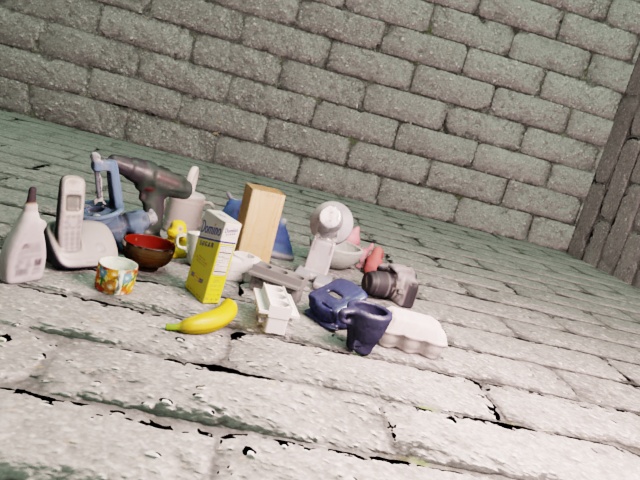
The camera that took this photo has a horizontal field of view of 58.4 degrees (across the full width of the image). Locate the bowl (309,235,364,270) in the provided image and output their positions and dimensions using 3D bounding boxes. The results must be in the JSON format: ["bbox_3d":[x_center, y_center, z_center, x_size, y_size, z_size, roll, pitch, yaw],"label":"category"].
[{"bbox_3d":[0.041,0.044,1.701,0.167,0.075,0.167,15,12,-3],"label":"bowl"}]

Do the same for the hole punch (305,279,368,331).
[{"bbox_3d":[0.035,0.136,1.233,0.101,0.091,0.108,4,16,-42],"label":"hole punch"}]

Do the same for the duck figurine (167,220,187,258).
[{"bbox_3d":[-0.354,-0.008,1.420,0.077,0.086,0.105,17,12,8],"label":"duck figurine"}]

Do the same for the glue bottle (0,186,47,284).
[{"bbox_3d":[-0.517,-0.010,1.011,0.037,0.173,0.078,20,13,23],"label":"glue bottle"}]

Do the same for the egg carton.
[{"bbox_3d":[0.191,0.195,1.211,0.150,0.069,0.107,14,12,-4],"label":"egg carton"}]

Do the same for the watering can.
[{"bbox_3d":[-0.383,-0.116,1.615,0.173,0.194,0.100,10,13,-25],"label":"watering can"}]

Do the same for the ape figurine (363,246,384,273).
[{"bbox_3d":[0.169,0.065,1.726,0.077,0.092,0.076,25,15,38],"label":"ape figurine"}]

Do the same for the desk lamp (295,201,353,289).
[{"bbox_3d":[0.014,0.005,1.507,0.118,0.213,0.203,16,12,3],"label":"desk lamp"}]

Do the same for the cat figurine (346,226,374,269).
[{"bbox_3d":[0.111,0.017,1.808,0.127,0.118,0.067,21,13,27],"label":"cat figurine"}]

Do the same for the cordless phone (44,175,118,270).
[{"bbox_3d":[-0.474,-0.037,1.156,0.093,0.185,0.148,21,13,26],"label":"cordless phone"}]

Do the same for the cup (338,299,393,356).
[{"bbox_3d":[0.076,0.173,1.104,0.118,0.095,0.091,6,15,-37],"label":"cup"}]

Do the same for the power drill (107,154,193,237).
[{"bbox_3d":[-0.435,-0.098,1.431,0.230,0.208,0.075,3,17,-45],"label":"power drill"}]

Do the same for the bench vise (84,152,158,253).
[{"bbox_3d":[-0.473,-0.085,1.294,0.121,0.220,0.208,22,14,29],"label":"bench vise"}]

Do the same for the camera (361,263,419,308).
[{"bbox_3d":[0.177,0.106,1.525,0.137,0.101,0.142,9,13,-26],"label":"camera"}]

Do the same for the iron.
[{"bbox_3d":[-0.180,-0.042,1.656,0.258,0.141,0.119,17,12,9],"label":"iron"}]
